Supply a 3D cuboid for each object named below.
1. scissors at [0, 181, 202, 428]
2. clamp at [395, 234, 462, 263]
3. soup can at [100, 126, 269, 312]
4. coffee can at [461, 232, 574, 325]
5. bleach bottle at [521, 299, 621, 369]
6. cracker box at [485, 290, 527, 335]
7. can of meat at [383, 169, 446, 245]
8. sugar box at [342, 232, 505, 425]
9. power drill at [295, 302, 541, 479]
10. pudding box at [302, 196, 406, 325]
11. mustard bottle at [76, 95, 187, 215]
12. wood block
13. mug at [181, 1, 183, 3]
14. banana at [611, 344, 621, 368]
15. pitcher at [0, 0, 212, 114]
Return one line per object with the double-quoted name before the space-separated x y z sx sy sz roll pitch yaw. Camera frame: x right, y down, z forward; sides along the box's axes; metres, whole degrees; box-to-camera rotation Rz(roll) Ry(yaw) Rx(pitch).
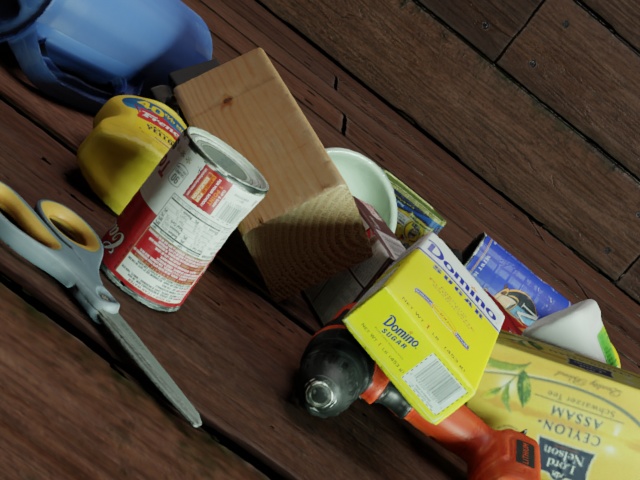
"scissors" -0.125 0.031 0.628 0.202 0.016 0.096 42 13 11
"clamp" 0.076 0.017 1.059 0.164 0.036 0.210 34 22 -9
"soup can" -0.089 -0.013 0.686 0.068 0.102 0.068 36 13 -10
"coffee can" 0.211 0.074 1.230 0.140 0.103 0.102 39 13 0
"bleach bottle" 0.259 0.180 0.932 0.251 0.068 0.102 66 20 5
"cracker box" 0.231 0.157 1.068 0.213 0.072 0.164 38 13 -10
"can of meat" 0.083 -0.019 1.235 0.102 0.084 0.057 39 12 0
"sugar box" 0.080 0.056 0.761 0.093 0.048 0.176 50 23 0
"power drill" 0.069 0.125 0.757 0.187 0.057 0.184 40 16 2
"pudding box" 0.026 0.024 0.910 0.039 0.090 0.113 28 18 -33
"mustard bottle" -0.137 -0.071 0.850 0.096 0.058 0.191 38 12 -16
"wood block" -0.043 -0.060 0.896 0.206 0.091 0.090 62 -3 44
"mug" -0.196 -0.243 1.245 0.117 0.093 0.081 -16 55 -37
"banana" 0.301 0.146 1.185 0.070 0.037 0.197 21 -26 31
"pitcher" -0.204 -0.197 0.984 0.145 0.149 0.242 29 3 31
